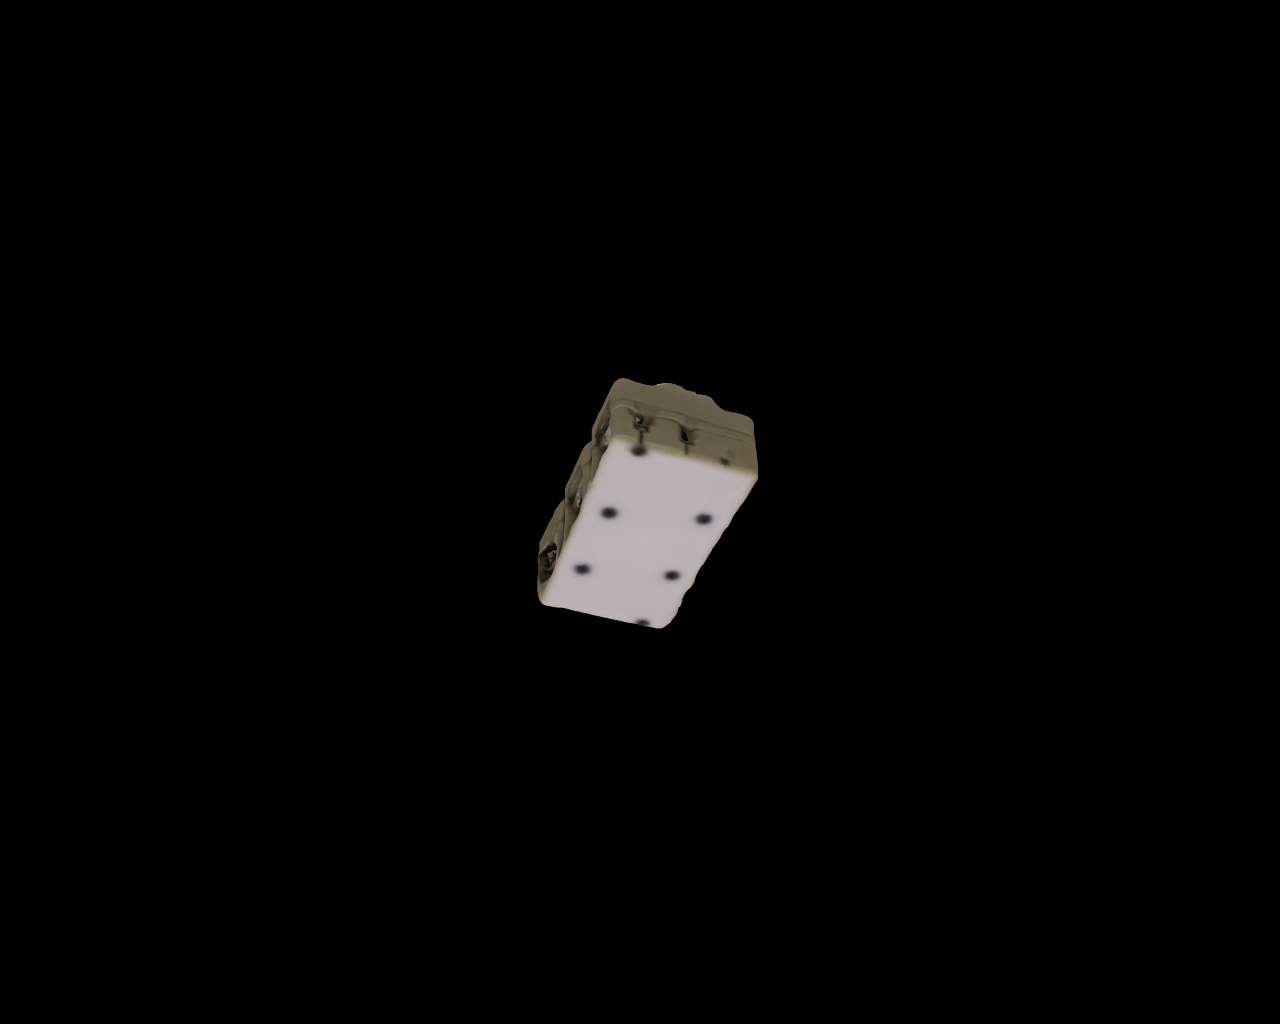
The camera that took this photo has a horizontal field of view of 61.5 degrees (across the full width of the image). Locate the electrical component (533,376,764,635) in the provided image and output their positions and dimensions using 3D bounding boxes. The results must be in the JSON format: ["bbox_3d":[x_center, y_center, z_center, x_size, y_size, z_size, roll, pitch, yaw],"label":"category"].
[{"bbox_3d":[0.001,-0.003,0.650,0.089,0.062,0.150,15,-46,-15],"label":"electrical component"}]
